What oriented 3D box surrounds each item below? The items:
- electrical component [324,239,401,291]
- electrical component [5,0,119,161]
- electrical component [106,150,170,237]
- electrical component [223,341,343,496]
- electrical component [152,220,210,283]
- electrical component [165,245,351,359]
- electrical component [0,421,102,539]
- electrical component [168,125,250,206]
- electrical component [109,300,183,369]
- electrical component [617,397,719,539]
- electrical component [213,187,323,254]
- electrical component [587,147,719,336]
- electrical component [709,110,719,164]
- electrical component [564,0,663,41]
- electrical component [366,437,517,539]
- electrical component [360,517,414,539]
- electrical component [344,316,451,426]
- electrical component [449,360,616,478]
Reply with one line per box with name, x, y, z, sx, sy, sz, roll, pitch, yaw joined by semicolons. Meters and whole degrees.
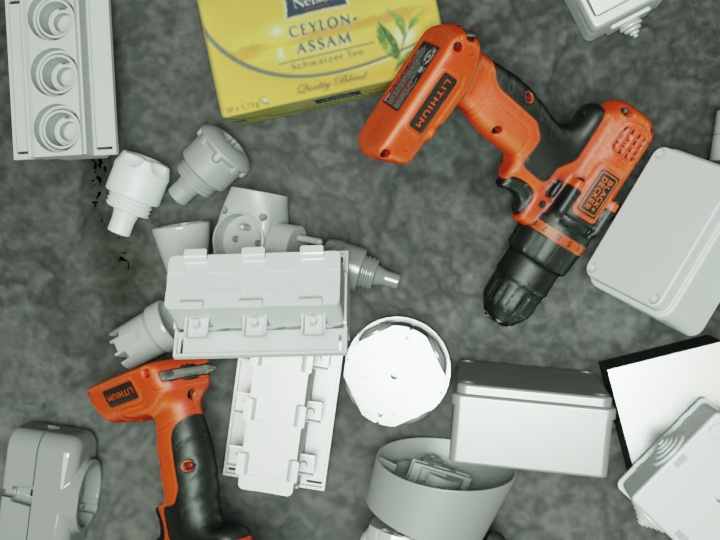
electrical component;0.000;0.000;0.809;0.061;0.035;0.035;17;93;2
electrical component;-0.220;-0.145;0.811;0.079;0.063;0.121;-3;92;6
electrical component;-0.173;-0.057;0.819;0.043;0.043;0.062;22;95;4
electrical component;-0.059;0.102;0.803;0.079;0.063;0.121;8;92;5
electrical component;-0.132;-0.003;0.819;0.044;0.044;0.065;-7;96;5
electrical component;-0.070;0.018;0.750;0.121;0.063;0.078;-2;64;5
electrical component;-0.236;0.169;0.826;0.059;0.054;0.095;8;92;5
electrical component;-0.118;-0.076;0.814;0.062;0.048;0.048;-42;88;13
electrical component;-0.163;0.051;0.824;0.046;0.040;0.040;-29;89;11
electrical component;0.240;0.150;0.731;0.100;0.048;0.099;43;95;2
electrical component;-0.066;-0.018;0.805;0.079;0.044;0.077;11;93;20
electrical component;0.223;-0.021;0.757;0.057;0.078;0.113;28;93;-41
electrical component;0.320;-0.070;0.768;0.138;0.052;0.073;8;92;5
electrical component;0.179;-0.212;0.773;0.062;0.061;0.096;-27;90;6
electrical component;0.056;0.157;0.779;0.099;0.099;0.064;21;100;4
electrical component;0.035;0.217;0.791;0.080;0.080;0.051;13;88;5
electrical component;0.027;0.076;0.800;0.080;0.051;0.080;0;92;6
electrical component;0.119;0.104;0.765;0.109;0.109;0.056;5;95;5
